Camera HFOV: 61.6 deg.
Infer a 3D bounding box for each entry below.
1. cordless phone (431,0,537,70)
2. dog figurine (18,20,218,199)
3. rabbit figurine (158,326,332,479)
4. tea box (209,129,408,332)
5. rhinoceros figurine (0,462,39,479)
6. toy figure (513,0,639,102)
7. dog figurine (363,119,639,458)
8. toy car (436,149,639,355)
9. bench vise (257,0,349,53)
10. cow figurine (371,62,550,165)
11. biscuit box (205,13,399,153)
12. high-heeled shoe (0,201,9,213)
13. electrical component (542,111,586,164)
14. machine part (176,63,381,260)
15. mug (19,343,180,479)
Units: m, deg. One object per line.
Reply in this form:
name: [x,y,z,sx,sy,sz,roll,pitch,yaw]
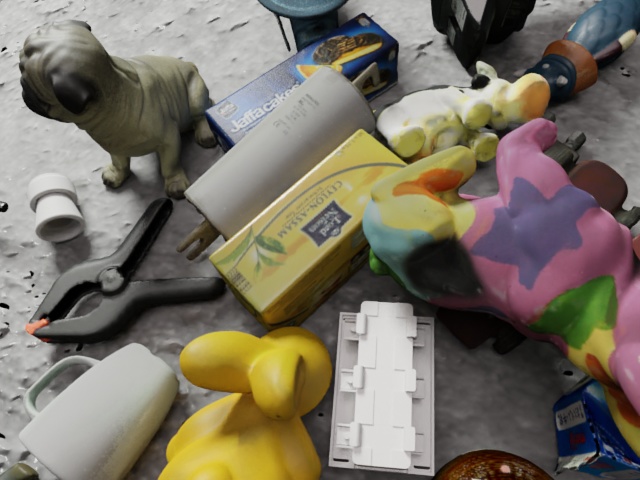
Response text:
cordless phone: [0.204,-0.264,0.525,0.184,0.146,0.088,-29,83,6]
dog figurine: [-0.175,-0.149,0.498,0.121,0.190,0.172,1,63,7]
rabbit figurine: [-0.049,0.129,0.390,0.122,0.162,0.173,12,49,25]
tea box: [-0.001,-0.001,0.461,0.169,0.098,0.068,-40,68,-14]
rhinoceros figurine: [-0.277,0.216,0.401,0.190,0.073,0.112,22,68,16]
toy figure: [0.263,-0.186,0.540,0.154,0.064,0.057,-42,105,-8]
dog figurine: [0.142,0.039,0.350,0.192,0.108,0.219,-20,59,5]
toy car: [0.181,0.009,0.458,0.202,0.053,0.089,-44,77,-8]
bench vise: [-0.021,-0.315,0.544,0.129,0.240,0.223,-2,81,1]
cow figurine: [0.128,-0.119,0.518,0.167,0.068,0.098,-23,41,-5]
biscuit box: [-0.014,-0.149,0.551,0.203,0.059,0.063,-35,66,-10]
high-heeled shoe: [-0.392,0.035,0.498,0.145,0.086,0.249,9,62,14]
electrical component: [0.208,-0.081,0.516,0.094,0.021,0.063,-43,67,-12]
machine part: [-0.034,-0.071,0.479,0.243,0.079,0.079,-43,68,-4]
mug: [-0.174,0.133,0.432,0.110,0.080,0.107,30,60,25]
